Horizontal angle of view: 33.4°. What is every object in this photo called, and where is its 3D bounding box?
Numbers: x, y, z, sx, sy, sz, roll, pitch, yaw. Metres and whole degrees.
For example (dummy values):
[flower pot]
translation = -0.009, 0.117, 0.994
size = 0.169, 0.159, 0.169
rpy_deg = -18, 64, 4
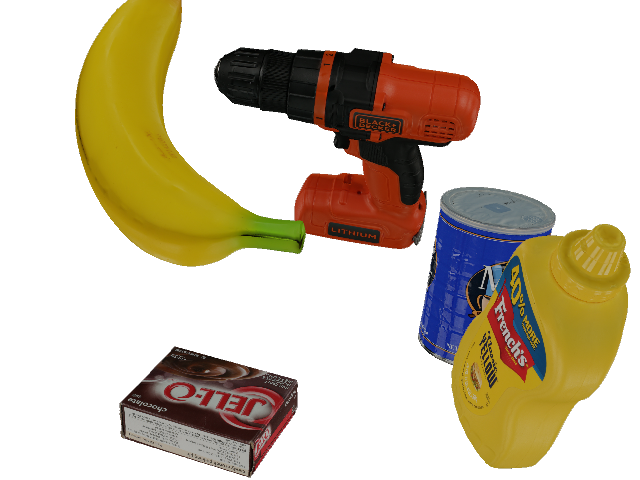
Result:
[banana]
translation = -0.070, -0.049, 0.455
size = 0.069, 0.037, 0.198
rpy_deg = -9, 45, -20
[power drill]
translation = 0.017, -0.068, 0.794
size = 0.184, 0.057, 0.188
rpy_deg = 11, -28, 6
[pudding box]
translation = -0.085, 0.131, 0.827
size = 0.114, 0.039, 0.090
rpy_deg = 11, 26, 17
[mustard bottle]
translation = 0.132, 0.053, 0.626
size = 0.058, 0.096, 0.192
rpy_deg = 2, -36, -13
[coffee can]
translation = 0.150, 0.034, 0.975
size = 0.103, 0.140, 0.103
rpy_deg = 6, 22, -3
